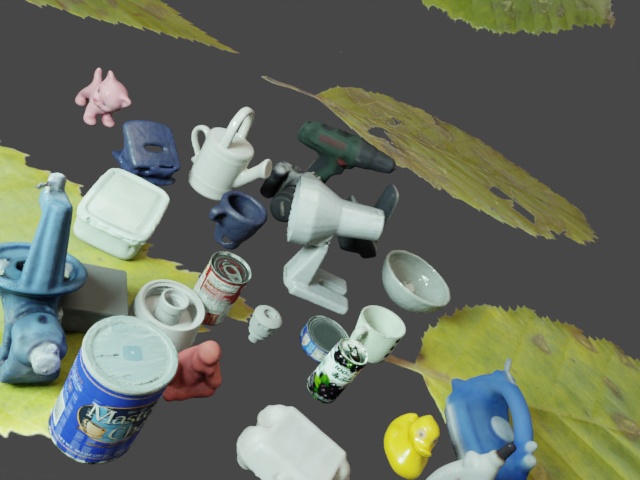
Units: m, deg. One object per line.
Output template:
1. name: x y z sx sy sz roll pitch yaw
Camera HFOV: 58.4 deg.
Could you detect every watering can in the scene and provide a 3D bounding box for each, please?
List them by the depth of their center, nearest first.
1. watering can: -0.177 -0.179 1.156 0.173 0.194 0.101 25 31 -16

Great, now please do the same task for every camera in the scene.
1. camera: -0.063 -0.104 1.256 0.143 0.100 0.137 38 30 5

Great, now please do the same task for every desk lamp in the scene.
1. desk lamp: 0.010 0.004 1.057 0.204 0.213 0.118 24 31 -17

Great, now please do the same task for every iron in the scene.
1. iron: 0.307 0.326 0.960 0.119 0.141 0.258 23 31 -19

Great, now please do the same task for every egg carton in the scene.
1. egg carton: -0.034 0.289 0.744 0.150 0.069 0.107 39 30 7

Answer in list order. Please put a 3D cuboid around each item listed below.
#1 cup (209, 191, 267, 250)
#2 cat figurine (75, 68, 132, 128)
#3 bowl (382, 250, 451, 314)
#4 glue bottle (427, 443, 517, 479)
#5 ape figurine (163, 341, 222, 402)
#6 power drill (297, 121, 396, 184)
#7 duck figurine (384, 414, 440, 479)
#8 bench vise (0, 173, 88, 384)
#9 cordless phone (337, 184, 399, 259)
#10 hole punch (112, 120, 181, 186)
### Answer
1. cup: -0.164 -0.028 1.049 0.118 0.095 0.091 -8 50 -50
2. cat figurine: -0.428 -0.291 1.143 0.067 0.117 0.127 0 44 -45
3. bowl: 0.195 0.103 1.240 0.168 0.074 0.167 25 31 -16
4. glue bottle: 0.220 0.340 0.821 0.078 0.173 0.037 40 30 9
5. ape figurine: -0.163 0.170 0.765 0.078 0.092 0.076 32 29 -4
6. power drill: 0.032 -0.160 1.324 0.229 0.208 0.076 34 29 -1
7. duck figurine: 0.151 0.306 0.889 0.078 0.086 0.104 29 30 -10
8. bench vise: -0.312 0.046 0.665 0.207 0.219 0.122 47 32 22
9. cordless phone: 0.116 -0.065 1.294 0.094 0.185 0.147 15 35 -30
10. hole punch: -0.322 -0.165 1.093 0.109 0.091 0.101 -4 47 -48
